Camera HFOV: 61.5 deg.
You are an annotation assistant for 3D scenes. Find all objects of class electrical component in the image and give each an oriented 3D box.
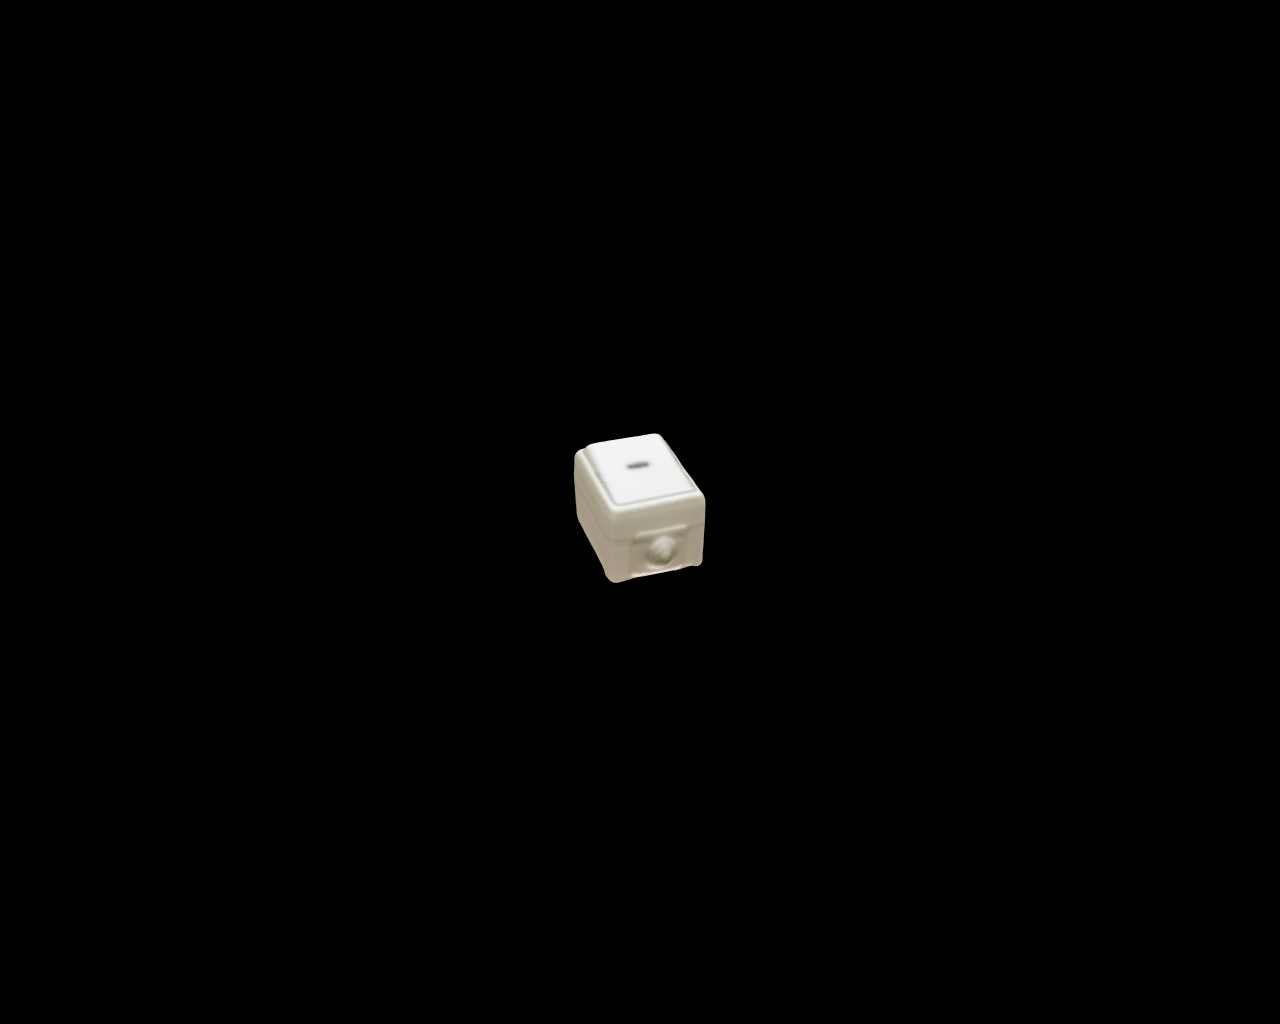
[{"bbox_3d":[0.001,-0.003,0.650,0.062,0.061,0.096,-10,35,-15],"label":"electrical component"}]
